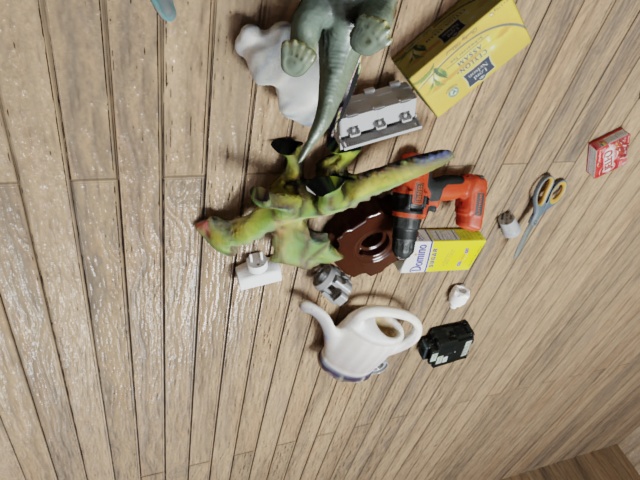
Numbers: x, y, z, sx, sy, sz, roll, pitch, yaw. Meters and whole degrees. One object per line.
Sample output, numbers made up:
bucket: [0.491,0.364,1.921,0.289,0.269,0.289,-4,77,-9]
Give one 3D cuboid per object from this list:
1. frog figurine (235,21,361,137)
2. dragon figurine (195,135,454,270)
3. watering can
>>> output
frog figurine: [-0.031,-0.224,0.677,0.159,0.134,0.125,22,46,4]
dragon figurine: [0.003,-0.042,0.843,0.411,0.125,0.237,-4,-39,-8]
watering can: [0.065,0.215,1.137,0.346,0.220,0.106,14,36,-29]
